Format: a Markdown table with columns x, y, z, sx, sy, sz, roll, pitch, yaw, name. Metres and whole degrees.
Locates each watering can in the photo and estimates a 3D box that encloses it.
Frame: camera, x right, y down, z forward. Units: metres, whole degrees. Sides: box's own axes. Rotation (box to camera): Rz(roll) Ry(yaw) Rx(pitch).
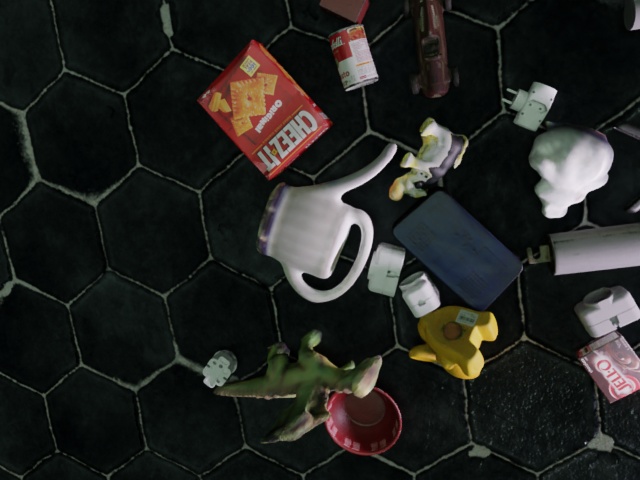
| x | y | z | sx | sy | sz | roll | pitch | yaw | name |
| --- | --- | --- | --- | --- | --- | --- | --- | --- | --- |
| 0.003 | -0.050 | 0.994 | 0.225 | 0.105 | 0.344 | 21 | 104 | 8 | watering can |

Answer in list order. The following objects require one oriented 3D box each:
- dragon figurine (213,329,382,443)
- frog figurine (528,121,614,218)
| x | y | z | sx | sy | sz | roll | pitch | yaw | name |
| --- | --- | --- | --- | --- | --- | --- | --- | --- | --- |
| -0.062 | 0.299 | 1.006 | 0.408 | 0.246 | 0.121 | -24 | 101 | 13 | dragon figurine |
| 0.424 | -0.117 | 0.896 | 0.137 | 0.123 | 0.159 | 20 | 93 | -13 | frog figurine |
